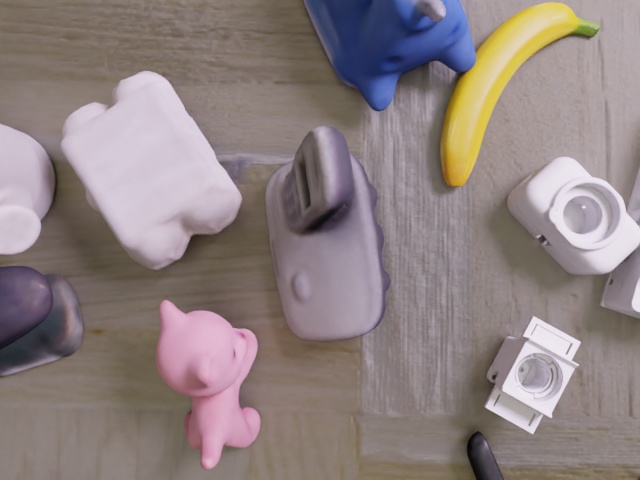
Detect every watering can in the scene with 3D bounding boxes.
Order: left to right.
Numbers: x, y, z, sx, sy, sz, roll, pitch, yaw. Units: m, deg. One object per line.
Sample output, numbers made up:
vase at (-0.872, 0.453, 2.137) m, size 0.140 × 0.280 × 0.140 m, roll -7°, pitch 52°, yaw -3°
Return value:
watering can at (-0.275, -0.053, 0.410) m, size 0.173 × 0.194 × 0.101 m, roll 13°, pitch 86°, yaw 2°

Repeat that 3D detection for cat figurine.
cat figurine at (-0.086, 0.107, 0.435) m, size 0.067 × 0.118 × 0.128 m, roll -5°, pitch 86°, yaw 1°

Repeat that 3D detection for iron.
iron at (0.032, -0.243, 0.446) m, size 0.118 × 0.141 × 0.258 m, roll -26°, pitch 86°, yaw -1°

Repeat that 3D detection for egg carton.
egg carton at (-0.139, -0.057, 0.471) m, size 0.107 × 0.069 × 0.150 m, roll -34°, pitch 86°, yaw -2°

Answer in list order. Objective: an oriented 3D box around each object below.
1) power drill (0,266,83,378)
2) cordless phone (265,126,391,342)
power drill at (-0.254, 0.065, 0.394) m, size 0.229 × 0.208 × 0.075 m, roll -18°, pitch 86°, yaw -1°
cordless phone at (0.004, 0.001, 0.408) m, size 0.094 × 0.185 × 0.148 m, roll -12°, pitch 86°, yaw 0°
